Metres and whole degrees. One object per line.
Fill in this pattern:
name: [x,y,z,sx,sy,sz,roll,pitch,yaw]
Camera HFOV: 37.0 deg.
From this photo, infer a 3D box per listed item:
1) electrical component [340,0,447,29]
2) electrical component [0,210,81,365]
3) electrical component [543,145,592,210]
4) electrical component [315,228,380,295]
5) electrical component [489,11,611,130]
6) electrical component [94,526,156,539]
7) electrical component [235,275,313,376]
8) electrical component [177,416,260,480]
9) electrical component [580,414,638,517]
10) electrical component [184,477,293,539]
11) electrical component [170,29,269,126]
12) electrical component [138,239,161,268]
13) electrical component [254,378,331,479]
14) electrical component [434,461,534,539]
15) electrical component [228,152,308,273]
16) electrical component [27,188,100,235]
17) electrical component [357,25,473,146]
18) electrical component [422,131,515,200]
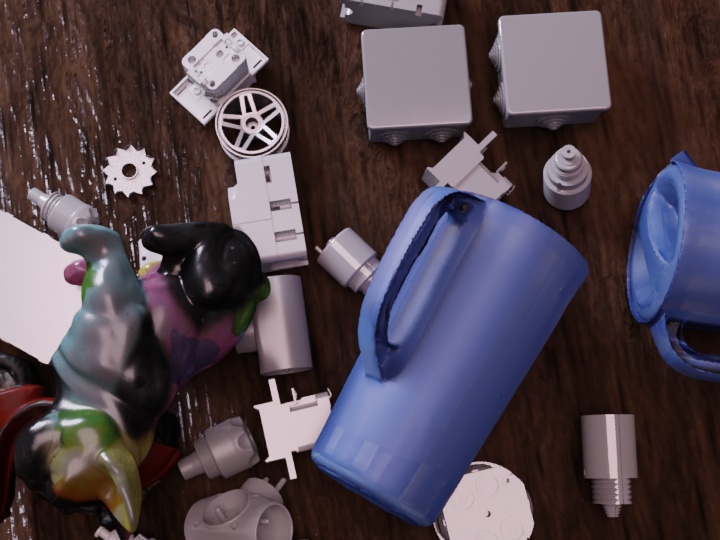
electrical component: [0.032,-0.245,0.938,0.089,0.050,0.055,10,80,1]
electrical component: [-0.289,0.006,0.882,0.150,0.061,0.089,28,81,4]
electrical component: [0.174,-0.081,0.900,0.040,0.078,0.040,-3,68,8]
electrical component: [0.000,0.000,0.899,0.078,0.040,0.040,43,82,7]
electrical component: [0.164,-0.171,0.927,0.100,0.048,0.099,-4,80,-2]
electrical component: [-0.177,0.229,0.855,0.078,0.040,0.040,35,81,5]
electrical component: [-0.083,0.048,0.887,0.079,0.044,0.077,-8,80,-2]
electrical component: [-0.116,0.149,0.869,0.062,0.043,0.043,-25,81,-4]
electrical component: [0.203,0.158,0.871,0.043,0.043,0.081,-1,80,-1]
electrical component: [-0.087,0.192,0.852,0.079,0.077,0.044,-50,124,-44]
electrical component: [-0.121,-0.169,0.916,0.042,0.064,0.081,42,82,7]
electrical component: [-0.139,0.007,0.894,0.079,0.043,0.077,-10,80,-3]
electrical component: [-0.050,0.127,0.875,0.064,0.042,0.081,-13,81,-7]
electrical component: [0.099,0.194,0.859,0.080,0.051,0.080,0,80,-1]
electrical component: [-0.078,-0.046,0.901,0.056,0.050,0.089,-9,80,-3]
electrical component: [-0.253,-0.049,0.907,0.061,0.035,0.035,32,81,7]
electrical component: [0.047,-0.158,0.923,0.100,0.048,0.099,-4,80,-1]
electrical component: [0.092,-0.075,0.913,0.081,0.042,0.064,-44,85,-7]
